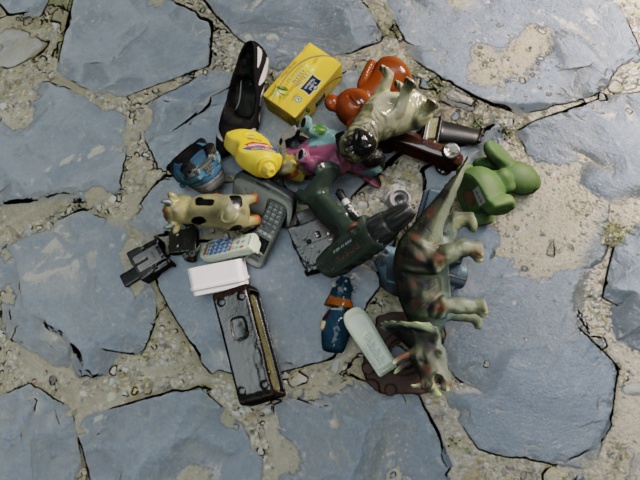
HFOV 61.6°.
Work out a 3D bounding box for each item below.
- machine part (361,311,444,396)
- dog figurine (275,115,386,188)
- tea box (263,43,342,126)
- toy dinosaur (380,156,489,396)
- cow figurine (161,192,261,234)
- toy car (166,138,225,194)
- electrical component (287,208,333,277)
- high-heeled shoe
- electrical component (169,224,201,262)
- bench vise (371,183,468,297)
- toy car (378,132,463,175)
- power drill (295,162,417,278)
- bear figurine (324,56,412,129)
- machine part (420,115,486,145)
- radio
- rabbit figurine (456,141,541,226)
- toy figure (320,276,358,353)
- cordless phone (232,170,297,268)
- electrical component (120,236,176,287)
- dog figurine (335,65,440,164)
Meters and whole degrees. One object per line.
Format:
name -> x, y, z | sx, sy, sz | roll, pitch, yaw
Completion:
machine part -> 0.164, 0.224, 1.062 | 0.179, 0.056, 0.179 | -1, 75, 3
dog figurine -> 0.032, -0.171, 1.156 | 0.219, 0.191, 0.108 | 14, 71, -28
tea box -> -0.037, -0.347, 1.218 | 0.098, 0.068, 0.169 | 36, 80, 12
toy dinosaur -> 0.197, 0.063, 0.972 | 0.192, 0.131, 0.404 | -5, 88, 6
cow figurine -> -0.233, -0.057, 1.089 | 0.195, 0.127, 0.085 | 6, 103, 25
toy car -> -0.253, -0.151, 1.161 | 0.109, 0.162, 0.102 | -46, 121, -15
electrical component -> -0.002, -0.003, 1.133 | 0.115, 0.058, 0.134 | -23, 76, -4
high-heeled shoe -> -0.178, -0.307, 1.178 | 0.086, 0.145, 0.248 | 19, 76, 10
electrical component -> -0.290, -0.002, 1.158 | 0.078, 0.045, 0.102 | -1, 75, 2
bench vise -> 0.205, -0.002, 1.075 | 0.224, 0.129, 0.240 | 15, 95, 0
toy car -> 0.209, -0.201, 1.152 | 0.202, 0.089, 0.053 | 23, 78, 11
power drill -> 0.056, -0.053, 1.035 | 0.232, 0.086, 0.207 | -47, 68, 28
bear figurine -> 0.108, -0.301, 1.159 | 0.120, 0.132, 0.196 | 43, 81, 13
machine part -> 0.291, -0.236, 1.183 | 0.139, 0.039, 0.084 | 8, 68, 8
radio -> -0.137, 0.203, 1.050 | 0.073, 0.131, 0.229 | -19, 75, 1
rabbit figurine -> 0.373, -0.119, 1.124 | 0.170, 0.121, 0.159 | -17, 67, -19
toy figure -> 0.035, 0.149, 1.090 | 0.058, 0.064, 0.154 | -8, 66, 41
cordless phone -> -0.139, -0.045, 1.149 | 0.147, 0.088, 0.184 | 27, 98, 10
electrical component -> -0.378, 0.053, 1.150 | 0.119, 0.047, 0.075 | -28, 75, -5
dog figurine -> 0.132, -0.223, 1.074 | 0.190, 0.172, 0.121 | -56, 38, 11
